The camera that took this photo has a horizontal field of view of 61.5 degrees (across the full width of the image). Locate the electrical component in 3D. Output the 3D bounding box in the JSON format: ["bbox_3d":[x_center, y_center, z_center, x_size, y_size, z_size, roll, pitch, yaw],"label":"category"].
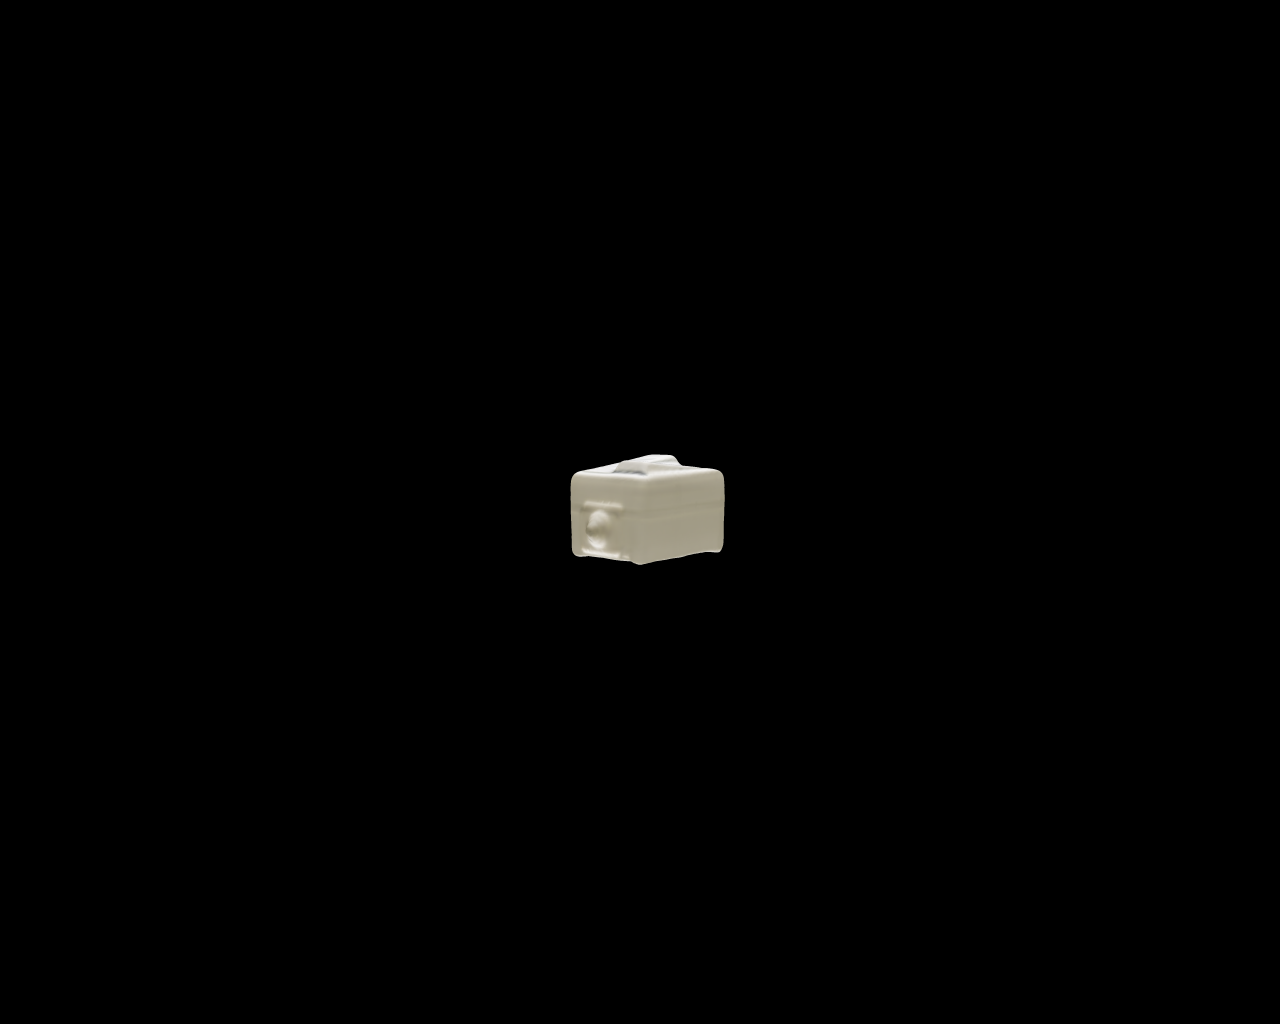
[{"bbox_3d":[0.001,-0.003,0.650,0.062,0.061,0.096,6,9,43],"label":"electrical component"}]
